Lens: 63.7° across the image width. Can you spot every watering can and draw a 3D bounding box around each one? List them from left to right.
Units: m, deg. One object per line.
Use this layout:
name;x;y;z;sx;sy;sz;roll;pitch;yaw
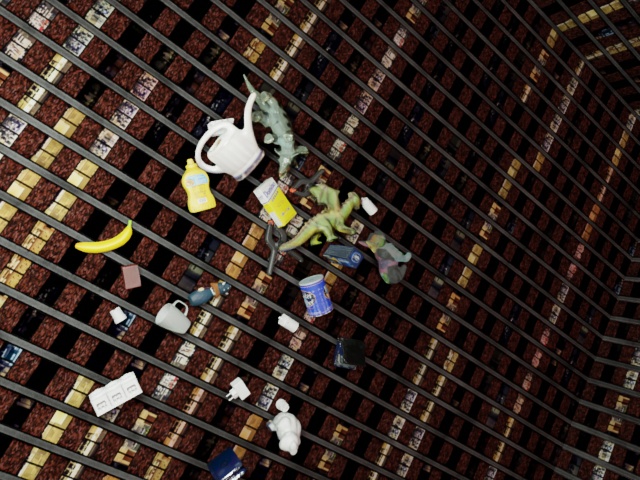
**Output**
watering can;-0.292;-0.355;1.874;0.221;0.344;0.106;40;18;-31

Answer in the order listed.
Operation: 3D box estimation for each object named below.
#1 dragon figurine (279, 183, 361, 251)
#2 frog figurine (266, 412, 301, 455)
dragon figurine;0.006;-0.104;2.069;0.412;0.243;0.121;-11;-3;-29
frog figurine;-0.116;0.731;1.954;0.124;0.136;0.159;-26;11;-25
